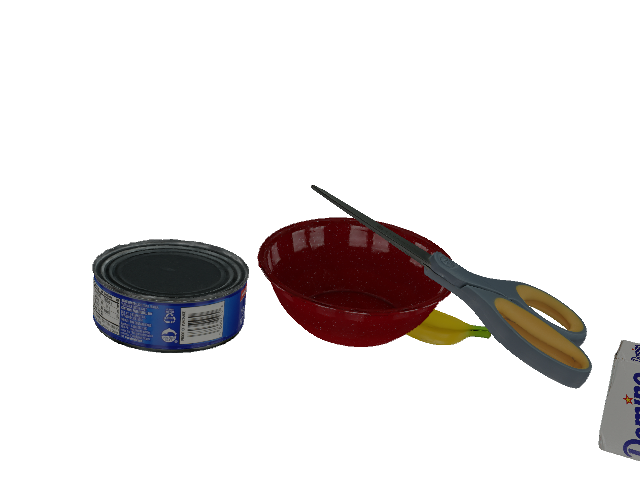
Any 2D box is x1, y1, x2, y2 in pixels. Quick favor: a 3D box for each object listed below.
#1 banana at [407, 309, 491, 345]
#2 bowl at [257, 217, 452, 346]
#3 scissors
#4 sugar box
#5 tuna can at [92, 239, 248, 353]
[{"bbox_3d":[0.091,0.070,1.140,0.069,0.037,0.198,4,18,-38],"label":"banana"},{"bbox_3d":[0.028,0.040,0.871,0.162,0.055,0.162,4,27,-2],"label":"bowl"},{"bbox_3d":[0.091,0.019,0.673,0.202,0.016,0.096,40,26,20],"label":"scissors"},{"bbox_3d":[0.324,0.150,0.875,0.176,0.093,0.048,12,24,20],"label":"sugar box"},{"bbox_3d":[-0.083,0.030,0.593,0.086,0.034,0.086,5,20,-2],"label":"tuna can"}]
